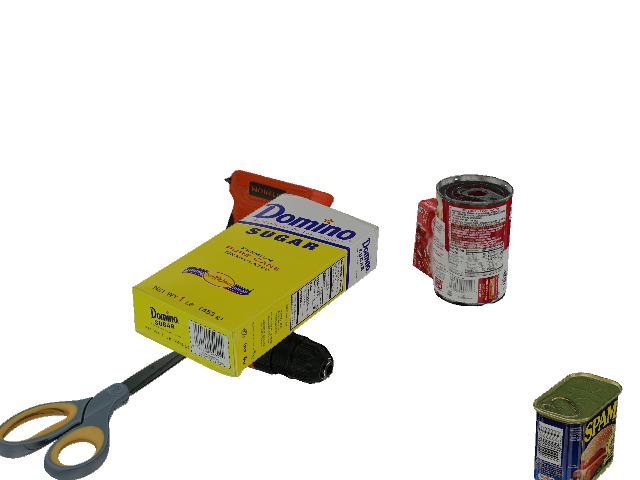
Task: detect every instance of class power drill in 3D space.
[{"bbox_3d":[-0.049,0.034,1.056,0.185,0.187,0.057,17,1,26],"label":"power drill"}]

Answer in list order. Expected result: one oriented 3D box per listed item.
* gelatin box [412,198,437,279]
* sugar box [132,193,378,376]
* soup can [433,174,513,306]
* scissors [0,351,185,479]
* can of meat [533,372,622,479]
[{"bbox_3d":[0.144,0.004,1.256,0.030,0.089,0.073,-15,33,-31],"label":"gelatin box"},{"bbox_3d":[-0.043,0.026,0.779,0.093,0.048,0.175,21,39,28],"label":"sugar box"},{"bbox_3d":[0.136,0.000,0.958,0.068,0.102,0.068,-1,24,0],"label":"soup can"},{"bbox_3d":[-0.162,0.138,0.865,0.201,0.016,0.096,-18,37,-36],"label":"scissors"},{"bbox_3d":[0.250,0.188,1.042,0.058,0.084,0.101,14,23,37],"label":"can of meat"}]
